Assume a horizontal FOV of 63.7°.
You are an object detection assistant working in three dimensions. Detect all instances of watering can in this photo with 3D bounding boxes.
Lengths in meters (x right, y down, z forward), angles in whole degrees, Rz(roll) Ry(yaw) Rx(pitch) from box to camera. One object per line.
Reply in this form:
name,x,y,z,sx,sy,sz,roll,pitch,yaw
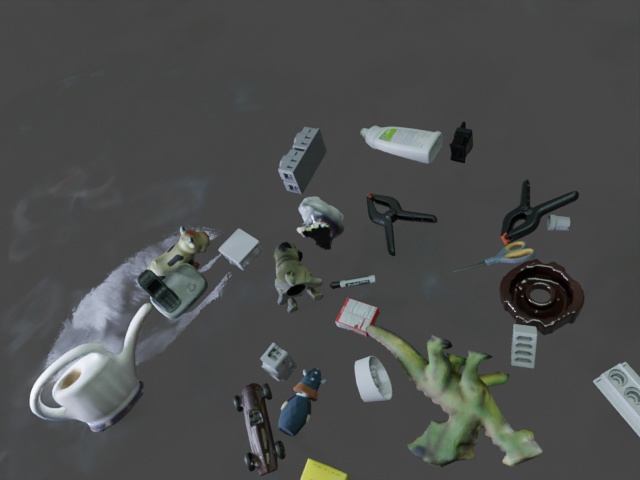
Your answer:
watering can,-0.504,0.320,1.240,0.350,0.220,0.105,-37,36,-13

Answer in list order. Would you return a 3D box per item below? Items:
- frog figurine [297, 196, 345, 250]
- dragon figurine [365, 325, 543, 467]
frog figurine,0.004,-0.073,1.450,0.137,0.120,0.163,17,45,-12
dragon figurine,0.256,0.345,1.086,0.411,0.120,0.247,13,67,25
